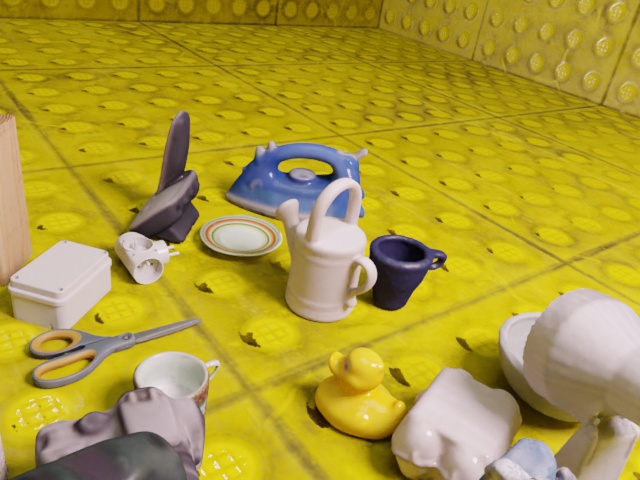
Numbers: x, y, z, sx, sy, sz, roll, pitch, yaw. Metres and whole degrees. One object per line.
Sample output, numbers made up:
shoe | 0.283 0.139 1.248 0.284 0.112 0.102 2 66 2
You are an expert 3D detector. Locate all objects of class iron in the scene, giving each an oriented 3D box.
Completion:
iron | -0.039 -0.116 1.032 0.258 0.141 0.118 9 29 -2

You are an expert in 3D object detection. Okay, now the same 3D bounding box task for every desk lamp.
desk lamp | 0.274 0.179 0.530 0.118 0.213 0.202 -2 31 -20

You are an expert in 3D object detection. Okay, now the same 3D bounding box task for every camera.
camera | -0.155 0.201 0.478 0.143 0.101 0.136 -8 33 -28

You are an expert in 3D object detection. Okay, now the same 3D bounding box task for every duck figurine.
duck figurine | 0.049 0.160 0.627 0.104 0.086 0.078 22 32 21

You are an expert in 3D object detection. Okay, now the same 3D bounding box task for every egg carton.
egg carton | 0.145 0.200 0.602 0.107 0.069 0.151 24 32 24

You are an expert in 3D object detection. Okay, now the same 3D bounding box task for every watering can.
watering can | 0.006 0.003 0.780 0.172 0.194 0.101 18 30 15

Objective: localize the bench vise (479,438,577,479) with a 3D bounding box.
bench vise | 0.131 0.208 0.430 0.121 0.220 0.208 24 32 24

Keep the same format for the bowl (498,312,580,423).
bowl | 0.292 0.166 0.702 0.167 0.075 0.167 7 29 -4

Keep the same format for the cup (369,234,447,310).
cup | 0.121 0.052 0.832 0.118 0.095 0.091 0 30 -16

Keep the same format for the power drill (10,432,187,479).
power drill | -0.176 0.221 0.325 0.075 0.208 0.230 25 33 26

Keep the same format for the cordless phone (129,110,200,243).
cordless phone | -0.240 -0.102 0.901 0.094 0.185 0.147 7 29 -4
